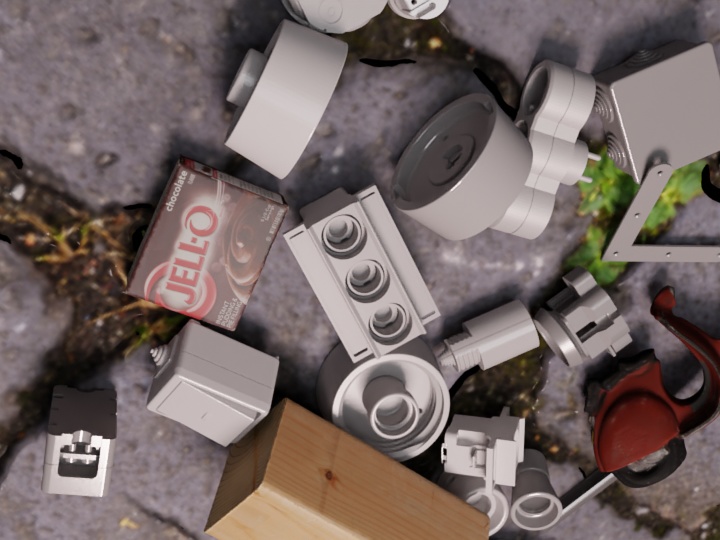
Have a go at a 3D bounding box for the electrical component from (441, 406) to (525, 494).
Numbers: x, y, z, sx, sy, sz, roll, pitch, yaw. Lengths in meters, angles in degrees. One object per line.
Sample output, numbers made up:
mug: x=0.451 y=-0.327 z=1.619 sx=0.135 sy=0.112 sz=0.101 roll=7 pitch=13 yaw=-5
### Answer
electrical component: x=0.104 y=0.150 z=0.912 sx=0.064 sy=0.081 sz=0.042 roll=4 pitch=108 yaw=16

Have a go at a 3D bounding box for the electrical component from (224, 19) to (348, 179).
electrical component: x=-0.060 y=-0.126 z=0.767 sx=0.060 sy=0.108 sz=0.108 roll=25 pitch=101 yaw=-13

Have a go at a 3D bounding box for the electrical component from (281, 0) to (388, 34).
electrical component: x=-0.018 y=-0.210 z=0.775 sx=0.080 sy=0.051 sz=0.080 roll=-4 pitch=109 yaw=-11

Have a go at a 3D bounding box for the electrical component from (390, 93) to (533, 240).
electrical component: x=0.082 y=-0.073 z=0.816 sx=0.060 sy=0.108 sz=0.108 roll=37 pitch=97 yaw=-27

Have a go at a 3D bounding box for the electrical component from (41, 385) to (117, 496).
electrical component: x=-0.215 y=0.133 z=0.826 sx=0.050 sy=0.089 sz=0.055 roll=7 pitch=106 yaw=-15

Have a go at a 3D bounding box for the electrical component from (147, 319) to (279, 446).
electrical component: x=-0.121 y=0.088 z=0.835 sx=0.096 sy=0.061 sz=0.062 roll=26 pitch=137 yaw=-19

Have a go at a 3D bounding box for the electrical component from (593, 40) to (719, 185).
electrical component: x=0.241 y=-0.129 z=0.861 sx=0.100 sy=0.048 sz=0.099 roll=-23 pitch=112 yaw=-4

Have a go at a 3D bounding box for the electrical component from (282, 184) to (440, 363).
electrical component: x=0.000 y=0.000 z=0.843 sx=0.079 sy=0.063 sz=0.121 roll=-29 pitch=112 yaw=-2

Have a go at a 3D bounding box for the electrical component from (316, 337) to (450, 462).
electrical component: x=0.022 y=0.108 z=0.886 sx=0.108 sy=0.060 sz=0.108 roll=-4 pitch=109 yaw=-11

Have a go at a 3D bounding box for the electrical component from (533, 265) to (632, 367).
electrical component: x=0.183 y=0.045 z=0.902 sx=0.057 sy=0.058 sz=0.078 roll=-36 pitch=108 yaw=-1

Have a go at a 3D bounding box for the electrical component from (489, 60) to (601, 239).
electrical component: x=0.156 y=-0.090 z=0.854 sx=0.074 sy=0.052 sz=0.138 roll=15 pitch=104 yaw=-17

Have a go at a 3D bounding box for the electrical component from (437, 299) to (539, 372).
electrical component: x=0.103 y=0.060 z=0.897 sx=0.081 sy=0.043 sz=0.043 roll=-23 pitch=111 yaw=-4

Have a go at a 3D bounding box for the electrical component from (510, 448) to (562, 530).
electrical component: x=0.149 y=0.188 z=0.938 sx=0.044 sy=0.065 sz=0.044 roll=0 pitch=122 yaw=0

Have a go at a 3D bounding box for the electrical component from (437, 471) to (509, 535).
electrical component: x=0.099 y=0.201 z=0.941 sx=0.055 sy=0.047 sz=0.055 roll=-4 pitch=109 yaw=-11

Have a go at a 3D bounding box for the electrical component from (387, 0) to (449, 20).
electrical component: x=0.043 y=-0.204 z=0.794 sx=0.040 sy=0.046 sz=0.040 roll=-4 pitch=109 yaw=-12
